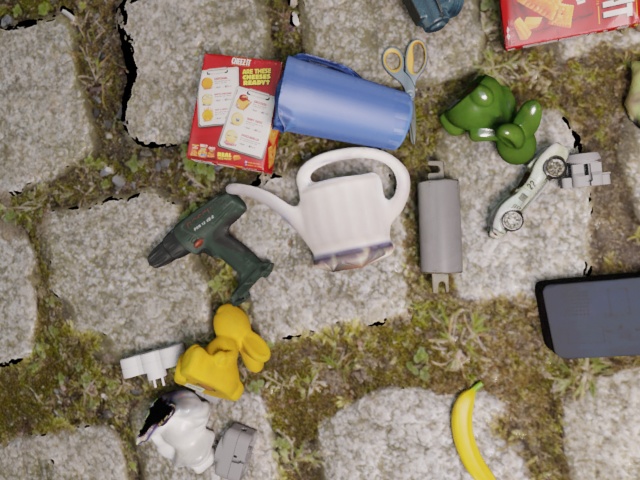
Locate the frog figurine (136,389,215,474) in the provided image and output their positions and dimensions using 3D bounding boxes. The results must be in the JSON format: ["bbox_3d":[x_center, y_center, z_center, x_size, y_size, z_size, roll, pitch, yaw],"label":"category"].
[{"bbox_3d":[-0.263,0.376,1.019,0.157,0.124,0.137,41,89,-27],"label":"frog figurine"}]

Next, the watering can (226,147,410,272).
[{"bbox_3d":[0.003,-0.049,0.969,0.347,0.104,0.225,-12,87,10],"label":"watering can"}]

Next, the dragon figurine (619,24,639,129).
[{"bbox_3d":[0.652,-0.266,0.874,0.240,0.123,0.413,-28,81,26],"label":"dragon figurine"}]
